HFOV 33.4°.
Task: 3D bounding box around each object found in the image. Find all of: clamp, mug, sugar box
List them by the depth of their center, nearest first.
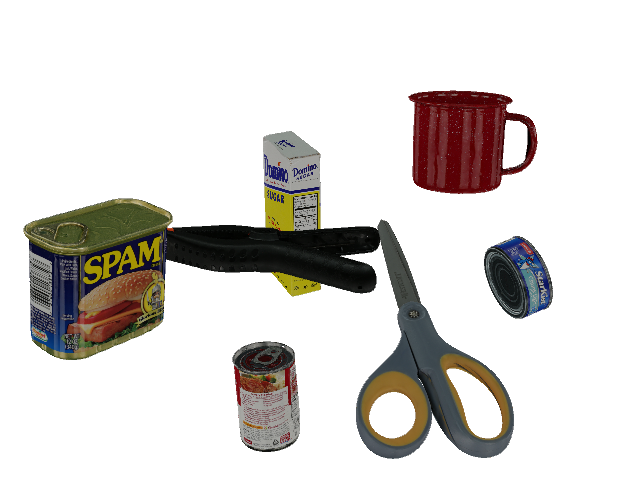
[{"bbox_3d":[-0.044,0.011,0.938,0.210,0.036,0.164,3,12,-3],"label":"clamp"},{"bbox_3d":[0.137,-0.089,0.967,0.117,0.081,0.093,4,16,13],"label":"mug"},{"bbox_3d":[-0.034,-0.032,1.271,0.048,0.176,0.093,-13,26,-20],"label":"sugar box"}]

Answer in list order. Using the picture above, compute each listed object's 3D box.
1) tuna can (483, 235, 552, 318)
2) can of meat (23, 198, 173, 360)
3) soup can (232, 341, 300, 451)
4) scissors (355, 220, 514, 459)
[{"bbox_3d":[0.213,0.041,1.155,0.033,0.086,0.086,-21,6,-16],"label":"tuna can"},{"bbox_3d":[-0.152,0.026,0.738,0.058,0.084,0.101,21,27,34],"label":"can of meat"},{"bbox_3d":[-0.058,0.171,1.172,0.068,0.102,0.068,-3,23,1],"label":"soup can"},{"bbox_3d":[0.043,0.059,0.646,0.096,0.016,0.202,-18,43,-16],"label":"scissors"}]
